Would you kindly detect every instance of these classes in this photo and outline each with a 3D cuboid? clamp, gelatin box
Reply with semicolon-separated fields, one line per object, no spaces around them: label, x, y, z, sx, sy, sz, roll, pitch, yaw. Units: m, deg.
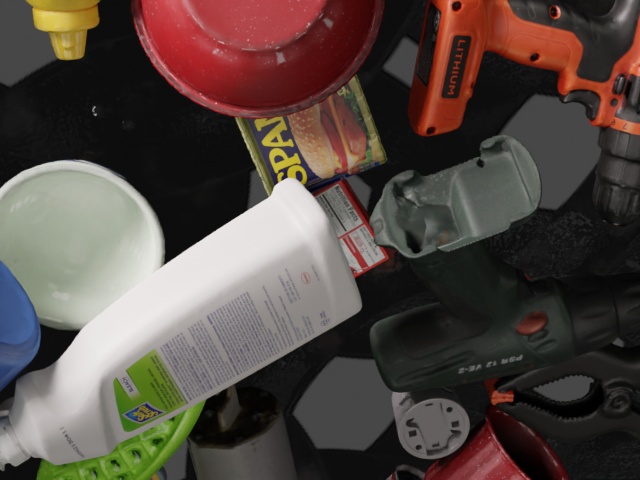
clamp;0.237;0.127;0.849;0.210;0.036;0.164;-5;116;-2
gelatin box;-0.005;0.001;0.770;0.089;0.030;0.073;-30;113;7

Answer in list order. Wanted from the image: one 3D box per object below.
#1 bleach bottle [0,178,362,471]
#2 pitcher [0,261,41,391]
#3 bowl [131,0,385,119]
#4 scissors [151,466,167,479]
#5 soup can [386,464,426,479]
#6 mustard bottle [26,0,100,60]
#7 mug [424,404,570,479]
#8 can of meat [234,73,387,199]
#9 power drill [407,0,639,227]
bleach bottle;-0.100;0.064;0.679;0.250;0.068;0.102;-30;129;-9
pitcher;-0.302;0.095;0.675;0.243;0.145;0.149;-40;123;13
bowl;-0.038;-0.156;0.648;0.162;0.055;0.162;0;91;-2
scissors;-0.194;0.234;0.864;0.202;0.016;0.096;-15;113;1
soup can;0.055;0.241;0.865;0.068;0.068;0.102;35;107;-19
mustard bottle;-0.160;-0.204;0.643;0.096;0.058;0.192;-3;115;-6
mug;0.138;0.196;0.830;0.093;0.117;0.082;33;112;-27
can of meat;-0.011;-0.082;0.717;0.084;0.057;0.102;-22;115;1
power drill;0.158;-0.101;0.727;0.187;0.057;0.184;4;111;-11
